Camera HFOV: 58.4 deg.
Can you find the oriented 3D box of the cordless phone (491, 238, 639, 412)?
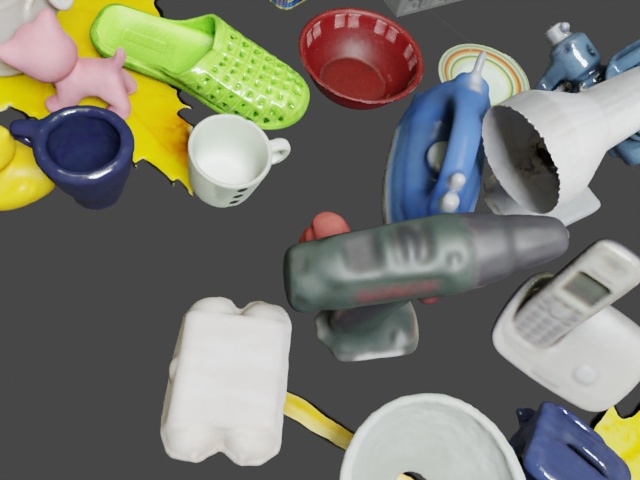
[{"bbox_3d":[0.267,0.081,0.552,0.147,0.185,0.094,32,61,6],"label":"cordless phone"}]

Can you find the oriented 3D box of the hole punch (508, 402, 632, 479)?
[{"bbox_3d":[0.230,0.210,0.530,0.108,0.091,0.101,39,62,10],"label":"hole punch"}]

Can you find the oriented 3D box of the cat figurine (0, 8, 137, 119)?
[{"bbox_3d":[-0.270,-0.193,0.619,0.128,0.117,0.067,2,62,-11],"label":"cat figurine"}]

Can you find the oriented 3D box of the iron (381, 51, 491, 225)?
[{"bbox_3d":[0.141,-0.081,0.636,0.118,0.141,0.258,17,60,-3],"label":"iron"}]

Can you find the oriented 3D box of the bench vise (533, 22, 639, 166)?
[{"bbox_3d":[0.378,-0.211,0.711,0.207,0.219,0.122,28,60,4],"label":"bench vise"}]

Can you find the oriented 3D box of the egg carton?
[{"bbox_3d":[-0.083,0.125,0.520,0.107,0.069,0.150,7,61,-8],"label":"egg carton"}]

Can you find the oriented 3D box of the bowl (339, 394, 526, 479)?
[{"bbox_3d":[0.091,0.225,0.501,0.167,0.074,0.167,5,62,-9],"label":"bowl"}]

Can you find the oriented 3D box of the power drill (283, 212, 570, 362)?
[{"bbox_3d":[0.076,0.042,0.518,0.230,0.208,0.075,-5,64,-14],"label":"power drill"}]

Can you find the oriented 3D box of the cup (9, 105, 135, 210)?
[{"bbox_3d":[-0.244,-0.076,0.576,0.118,0.095,0.092,15,60,-4],"label":"cup"}]

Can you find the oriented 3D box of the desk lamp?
[{"bbox_3d":[0.260,-0.091,0.625,0.204,0.213,0.118,-23,69,-22],"label":"desk lamp"}]

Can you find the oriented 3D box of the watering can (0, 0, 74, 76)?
[{"bbox_3d":[-0.350,-0.277,0.602,0.173,0.194,0.101,-4,63,-14],"label":"watering can"}]

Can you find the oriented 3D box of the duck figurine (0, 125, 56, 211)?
[{"bbox_3d":[-0.316,-0.082,0.569,0.105,0.086,0.077,-16,67,-19],"label":"duck figurine"}]

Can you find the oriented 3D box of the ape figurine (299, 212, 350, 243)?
[{"bbox_3d":[0.005,0.002,0.591,0.078,0.092,0.076,-32,73,-25],"label":"ape figurine"}]
